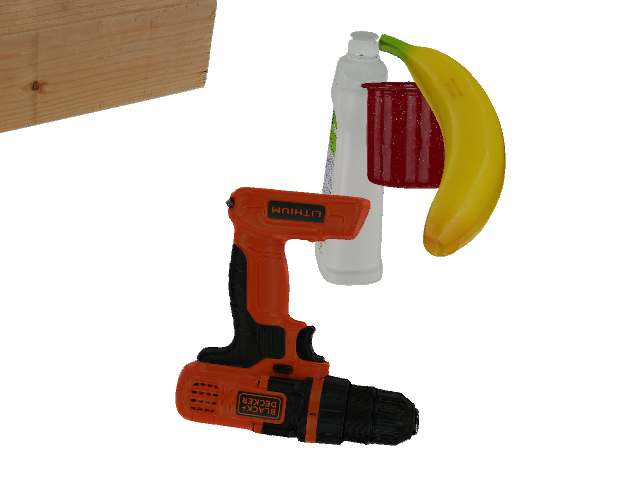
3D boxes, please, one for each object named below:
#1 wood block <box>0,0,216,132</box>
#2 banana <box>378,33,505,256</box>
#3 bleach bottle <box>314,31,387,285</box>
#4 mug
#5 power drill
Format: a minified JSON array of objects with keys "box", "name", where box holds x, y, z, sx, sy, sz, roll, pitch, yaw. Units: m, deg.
[{"box":[-0.195,-0.159,0.840,0.205,0.091,0.090,-19,50,-34],"name":"wood block"},{"box":[0.083,-0.062,0.675,0.069,0.198,0.037,-4,-44,-5],"name":"banana"},{"box":[0.036,-0.086,1.093,0.068,0.251,0.102,-1,28,-9],"name":"bleach bottle"},{"box":[0.090,-0.087,0.872,0.117,0.081,0.093,6,12,26],"name":"mug"},{"box":[-0.010,0.057,0.800,0.184,0.187,0.057,7,0,3],"name":"power drill"}]
